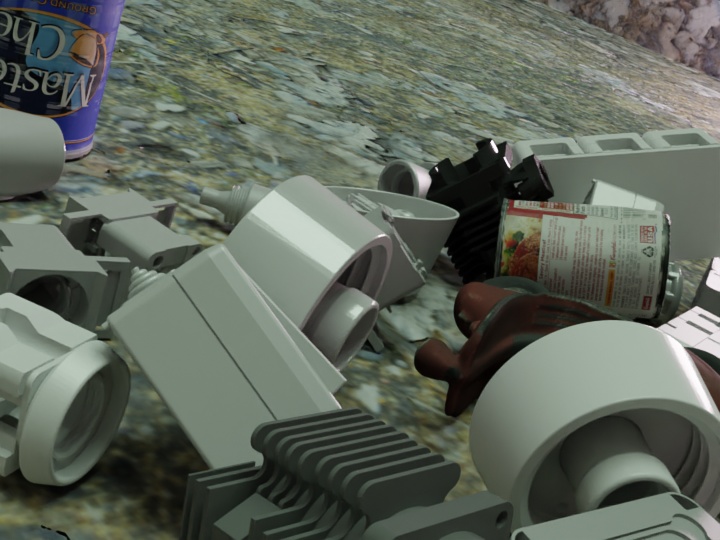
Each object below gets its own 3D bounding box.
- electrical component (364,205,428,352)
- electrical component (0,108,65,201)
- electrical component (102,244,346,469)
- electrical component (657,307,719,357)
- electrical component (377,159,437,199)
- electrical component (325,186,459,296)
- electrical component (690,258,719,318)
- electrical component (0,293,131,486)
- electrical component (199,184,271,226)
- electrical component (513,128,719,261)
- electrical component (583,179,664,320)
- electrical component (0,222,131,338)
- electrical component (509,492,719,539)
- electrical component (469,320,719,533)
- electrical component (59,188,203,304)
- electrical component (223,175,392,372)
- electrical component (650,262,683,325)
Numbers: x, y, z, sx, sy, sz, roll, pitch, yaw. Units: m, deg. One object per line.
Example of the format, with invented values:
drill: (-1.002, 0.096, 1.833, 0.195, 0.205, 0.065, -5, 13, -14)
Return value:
electrical component: (0.000, 0.000, 0.606, 0.081, 0.064, 0.042, 57, 8, -25)
electrical component: (-0.230, -0.078, 0.641, 0.077, 0.044, 0.079, -4, 31, -46)
electrical component: (-0.053, 0.033, 0.421, 0.096, 0.061, 0.061, 54, -9, 5)
electrical component: (0.214, 0.063, 0.672, 0.056, 0.050, 0.089, 30, 23, 26)
electrical component: (0.048, -0.063, 0.848, 0.055, 0.045, 0.045, -1, 29, -43)
electrical component: (0.008, -0.026, 0.694, 0.099, 0.064, 0.099, 17, 21, -7)
electrical component: (0.301, 0.031, 0.812, 0.089, 0.061, 0.150, 25, 22, 15)
electrical component: (-0.125, 0.047, 0.409, 0.057, 0.058, 0.078, 22, 21, 14)
electrical component: (-0.073, -0.040, 0.699, 0.061, 0.035, 0.035, 17, 21, -2)
electrical component: (0.196, -0.056, 0.830, 0.150, 0.089, 0.061, -4, 21, 1)
electrical component: (0.172, -0.003, 0.749, 0.061, 0.061, 0.096, 20, 59, 2)
electrical component: (-0.155, 0.007, 0.504, 0.081, 0.042, 0.064, 3, 23, -38)
electrical component: (0.097, 0.132, 0.383, 0.113, 0.057, 0.078, 0, 34, -41)
electrical component: (0.106, 0.083, 0.458, 0.108, 0.108, 0.060, 13, 28, -17)
electrical component: (-0.122, -0.009, 0.571, 0.064, 0.042, 0.081, 33, 25, 23)
electrical component: (-0.027, 0.017, 0.504, 0.060, 0.108, 0.108, 32, 23, 15)
electrical component: (0.206, 0.013, 0.801, 0.062, 0.048, 0.048, 12, 21, 3)
